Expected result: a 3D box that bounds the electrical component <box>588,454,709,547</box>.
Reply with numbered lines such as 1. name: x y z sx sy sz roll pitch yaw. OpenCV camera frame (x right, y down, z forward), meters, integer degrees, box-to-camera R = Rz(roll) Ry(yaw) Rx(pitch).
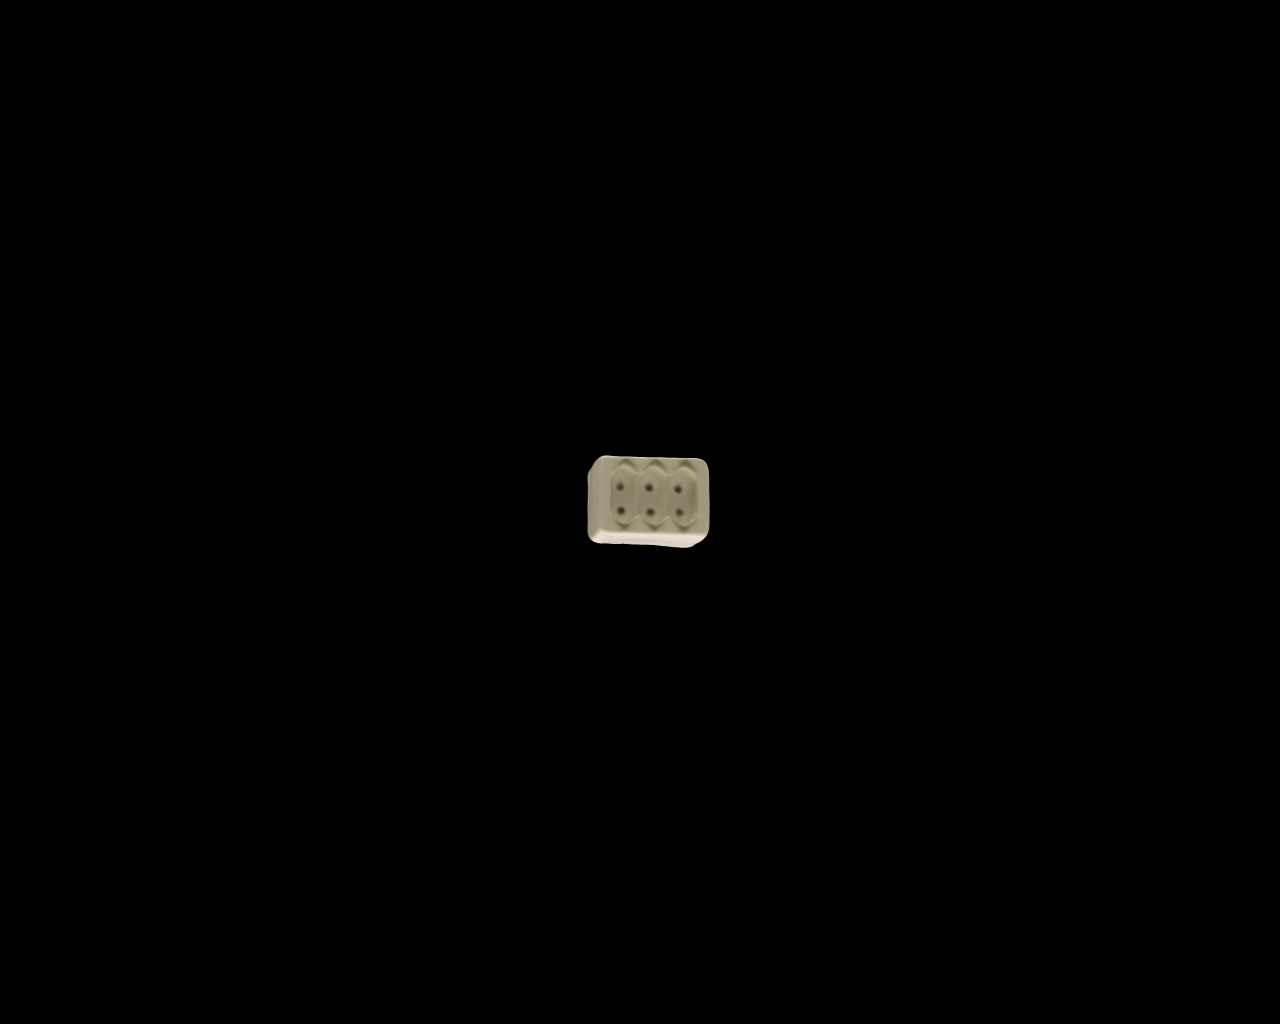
1. electrical component: 0.001 -0.003 0.650 0.066 0.047 0.076 2 -11 -12
